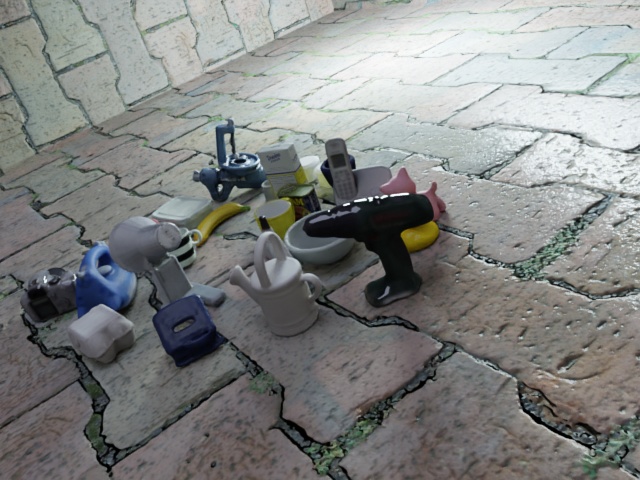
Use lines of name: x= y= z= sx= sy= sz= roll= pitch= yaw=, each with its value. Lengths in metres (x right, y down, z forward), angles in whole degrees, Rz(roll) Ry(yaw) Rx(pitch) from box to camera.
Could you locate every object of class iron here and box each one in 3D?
iron: x=-0.515 y=0.076 z=1.355 sx=0.118 sy=0.142 sz=0.258 roll=-19 pitch=30 yaw=1

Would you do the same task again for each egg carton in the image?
egg carton: x=-0.458 y=0.196 z=1.198 sx=0.149 sy=0.069 sz=0.107 roll=13 pitch=43 yaw=43

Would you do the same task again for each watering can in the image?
watering can: x=-0.085 y=0.076 z=1.056 sx=0.172 sy=0.194 sz=0.101 roll=-15 pitch=30 yaw=7

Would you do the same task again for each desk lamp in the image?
desk lamp: x=-0.328 y=0.050 z=1.218 sx=0.202 sy=0.214 sz=0.118 roll=7 pitch=39 yaw=38

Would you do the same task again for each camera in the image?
camera: x=-0.652 y=0.112 z=1.414 sx=0.143 sy=0.101 sz=0.136 roll=-20 pitch=30 yaw=-1

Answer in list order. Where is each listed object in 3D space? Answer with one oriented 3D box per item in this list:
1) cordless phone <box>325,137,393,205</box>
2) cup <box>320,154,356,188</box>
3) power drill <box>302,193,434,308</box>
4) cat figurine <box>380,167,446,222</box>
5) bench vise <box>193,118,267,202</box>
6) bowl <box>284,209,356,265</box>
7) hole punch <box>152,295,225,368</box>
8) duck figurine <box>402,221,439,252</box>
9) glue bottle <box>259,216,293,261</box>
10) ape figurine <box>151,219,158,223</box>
cordless phone: x=0.091 y=-0.161 z=1.351 sx=0.147 sy=0.185 sz=0.094 roll=-12 pitch=31 yaw=13
cup: x=0.054 y=-0.167 z=1.473 sx=0.091 sy=0.095 sz=0.117 roll=-17 pitch=30 yaw=4
power drill: x=0.103 y=0.014 z=1.037 sx=0.229 sy=0.209 sz=0.075 roll=-22 pitch=30 yaw=-4
cat figurine: x=0.203 y=-0.104 z=1.263 sx=0.127 sy=0.118 sz=0.067 roll=1 pitch=36 yaw=30
bench vise: x=-0.269 y=-0.224 z=1.625 sx=0.207 sy=0.220 sz=0.121 roll=-25 pitch=31 yaw=-10
bowl: x=0.011 y=0.004 z=1.238 sx=0.167 sy=0.075 sz=0.167 roll=-14 pitch=30 yaw=9
hole punch: x=-0.253 y=0.171 z=1.099 sx=0.109 sy=0.091 sz=0.100 roll=-28 pitch=31 yaw=-14
duck figurine: x=0.193 y=-0.032 z=1.183 sx=0.105 sy=0.086 sz=0.077 roll=-31 pitch=32 yaw=-19
glue bottle: x=-0.091 y=0.024 z=1.166 sx=0.037 sy=0.173 sz=0.077 roll=-38 pitch=35 yaw=-29
ape figurine: x=-0.426 y=-0.012 z=1.497 sx=0.077 sy=0.092 sz=0.076 roll=-10 pitch=31 yaw=15
